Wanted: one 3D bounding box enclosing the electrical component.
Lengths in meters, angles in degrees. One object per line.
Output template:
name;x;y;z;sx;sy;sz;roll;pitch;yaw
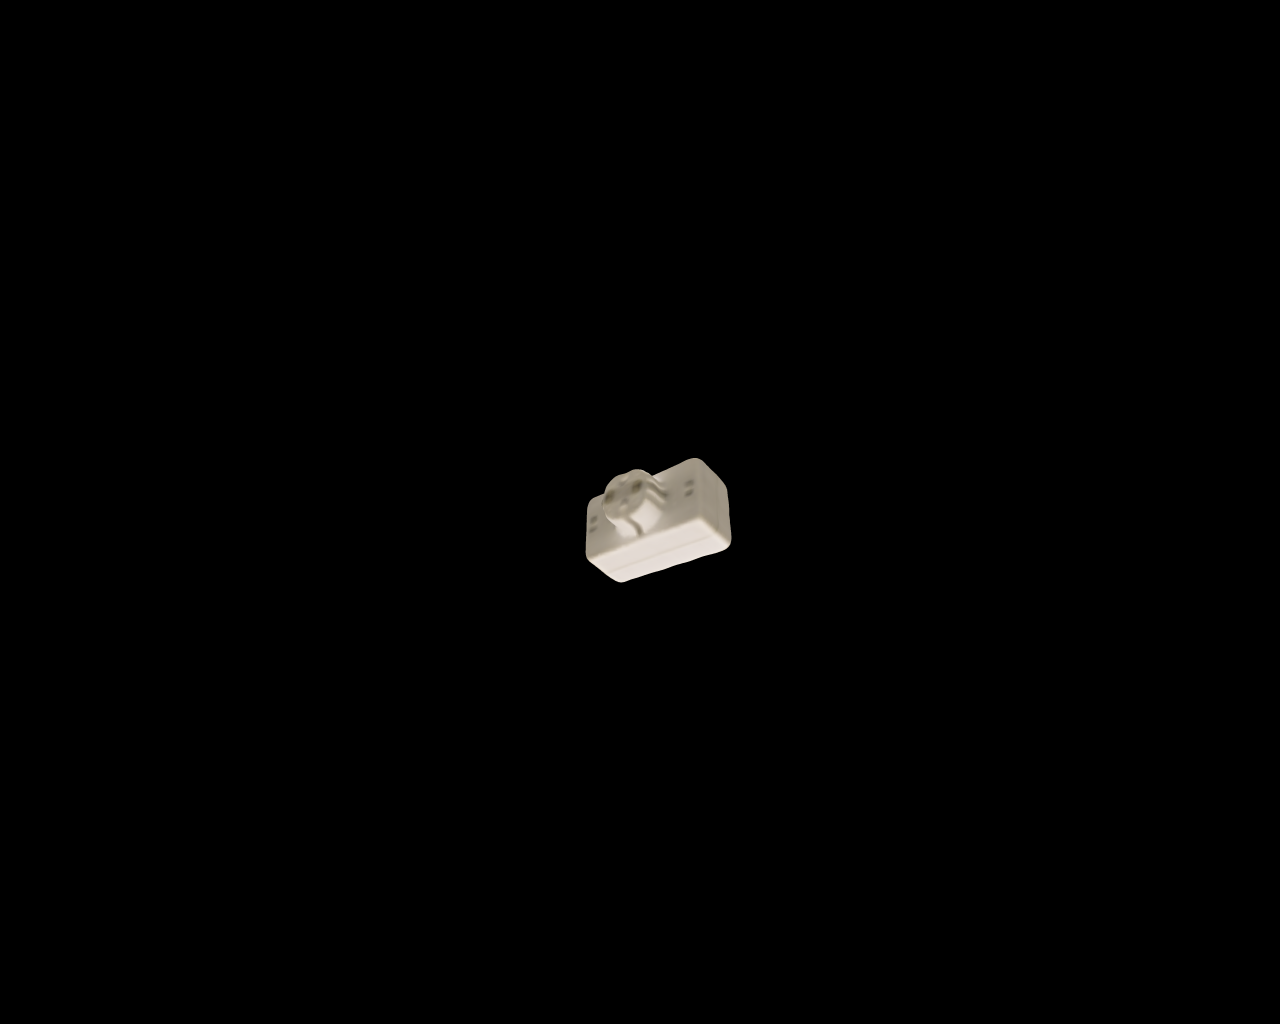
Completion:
electrical component;0.001;-0.003;0.650;0.083;0.047;0.075;-21;-40;26
